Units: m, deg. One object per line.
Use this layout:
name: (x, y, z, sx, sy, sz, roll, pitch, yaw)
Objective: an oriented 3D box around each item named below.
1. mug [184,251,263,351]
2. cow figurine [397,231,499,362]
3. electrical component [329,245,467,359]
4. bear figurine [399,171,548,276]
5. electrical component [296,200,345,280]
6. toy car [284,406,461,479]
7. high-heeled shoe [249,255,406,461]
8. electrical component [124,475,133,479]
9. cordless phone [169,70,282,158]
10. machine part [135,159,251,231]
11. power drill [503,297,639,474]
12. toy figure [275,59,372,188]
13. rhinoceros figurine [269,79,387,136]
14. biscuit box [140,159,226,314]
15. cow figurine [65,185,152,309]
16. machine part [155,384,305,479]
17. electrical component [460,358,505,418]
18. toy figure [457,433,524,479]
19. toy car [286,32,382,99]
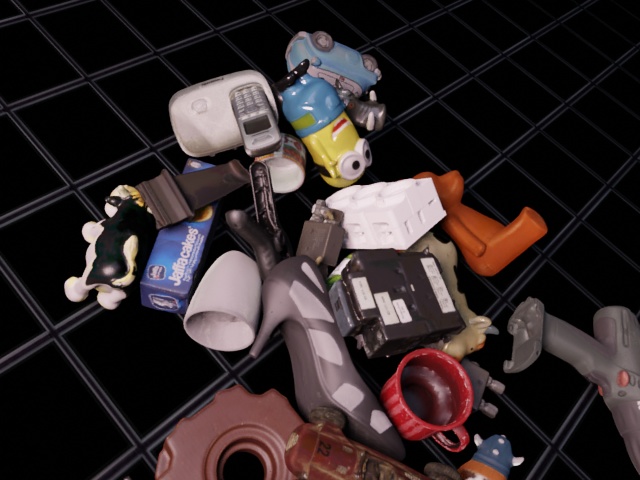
mug: (-0.099, 0.072, 0.649, 0.109, 0.081, 0.107, 31, 43, -25)
cow figurine: (0.157, 0.077, 0.715, 0.127, 0.085, 0.195, 9, 51, -9)
electrical component: (0.081, 0.068, 0.612, 0.134, 0.058, 0.115, -3, 56, -22)
bear figurine: (0.216, -0.046, 0.789, 0.196, 0.132, 0.120, 50, 20, 13)
electrical component: (-0.002, -0.001, 0.690, 0.045, 0.078, 0.102, 17, 92, -39)
toy car: (0.060, 0.240, 0.532, 0.202, 0.053, 0.089, 27, 48, -2)
high-heeled shoe: (0.023, 0.133, 0.625, 0.248, 0.086, 0.145, 42, 52, -12)
electrical component: (-0.214, 0.283, 0.493, 0.119, 0.047, 0.075, -22, 66, -29)
cordless phone: (-0.123, -0.146, 0.722, 0.147, 0.088, 0.184, -18, 40, -3)
machine part: (-0.150, -0.063, 0.665, 0.139, 0.039, 0.084, -23, 64, -28)
power drill: (0.355, 0.173, 0.710, 0.207, 0.086, 0.232, 19, 53, 1)
toy figure: (0.006, -0.157, 0.753, 0.082, 0.089, 0.180, -38, 107, -5)
rhinoceros figurine: (0.007, -0.201, 0.834, 0.190, 0.112, 0.073, 11, 52, 0)
biscuit box: (-0.169, -0.008, 0.686, 0.059, 0.062, 0.203, 14, 55, -7)
cow figurine: (-0.235, -0.008, 0.638, 0.068, 0.098, 0.167, 27, 50, -33)
machine part: (-0.078, 0.240, 0.555, 0.179, 0.056, 0.179, 7, 56, -11)
electrical component: (0.189, 0.184, 0.689, 0.094, 0.021, 0.063, 29, 54, 5)
toy figure: (0.172, 0.283, 0.599, 0.064, 0.057, 0.154, 43, 52, 6)
toy car: (0.014, -0.266, 0.895, 0.161, 0.109, 0.103, 19, 77, -18)
